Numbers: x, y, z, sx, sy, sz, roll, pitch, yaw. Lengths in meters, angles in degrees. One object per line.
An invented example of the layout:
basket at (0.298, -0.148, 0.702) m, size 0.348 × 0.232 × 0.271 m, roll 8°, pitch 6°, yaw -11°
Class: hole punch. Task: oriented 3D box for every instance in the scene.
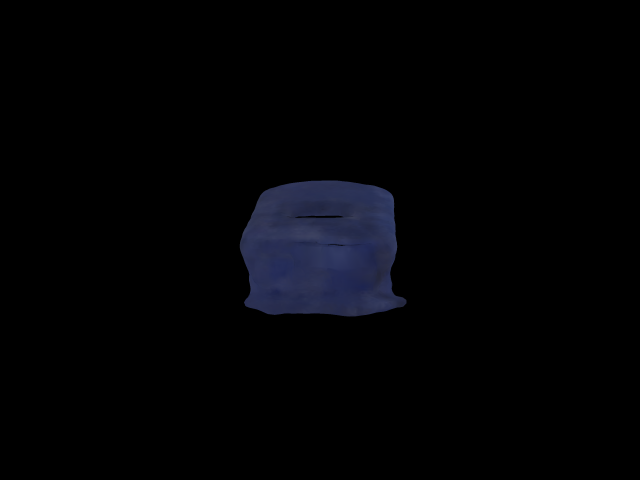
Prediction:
hole punch at (0.004, 0.001, 0.400) m, size 0.108 × 0.091 × 0.101 m, roll 0°, pitch 2°, yaw 4°
